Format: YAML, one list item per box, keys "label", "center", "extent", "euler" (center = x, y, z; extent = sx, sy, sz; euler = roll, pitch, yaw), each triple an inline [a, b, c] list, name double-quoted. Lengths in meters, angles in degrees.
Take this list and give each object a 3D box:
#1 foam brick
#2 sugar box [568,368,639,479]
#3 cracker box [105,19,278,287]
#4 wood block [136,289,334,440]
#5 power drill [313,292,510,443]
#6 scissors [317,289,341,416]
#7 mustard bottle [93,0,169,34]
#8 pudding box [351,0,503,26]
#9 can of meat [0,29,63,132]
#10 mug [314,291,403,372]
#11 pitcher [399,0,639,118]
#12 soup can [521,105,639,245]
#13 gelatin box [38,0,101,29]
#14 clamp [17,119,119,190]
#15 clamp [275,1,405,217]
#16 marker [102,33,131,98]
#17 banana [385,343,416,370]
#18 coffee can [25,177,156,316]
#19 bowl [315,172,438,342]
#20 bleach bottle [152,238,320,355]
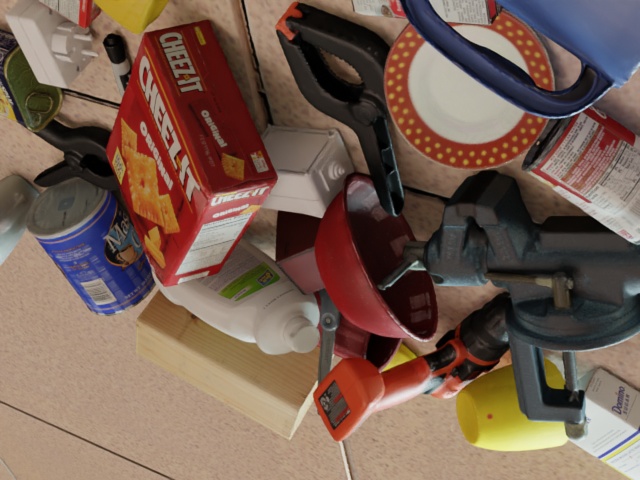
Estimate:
- label: "foam brick"
  center: [-0.007, 0.001, 1.003]
  extent: [0.053, 0.078, 0.051]
  euler: [-23, 131, 23]
- label: "sugar box"
  center: [0.321, 0.200, 1.050]
  extent: [0.176, 0.048, 0.093]
  euler: [35, 149, 5]
- label: "cracker box"
  center: [-0.127, -0.072, 0.982]
  extent: [0.164, 0.072, 0.214]
  euler: [66, 153, 15]
- label: "wood block"
  center: [-0.097, 0.127, 1.212]
  extent: [0.206, 0.090, 0.090]
  euler: [28, 148, 8]
- label: "power drill"
  center: [0.098, 0.122, 1.022]
  extent: [0.057, 0.187, 0.185]
  euler: [62, 148, 22]
- label: "scissors"
  center: [0.027, 0.069, 1.048]
  extent: [0.096, 0.016, 0.202]
  euler: [-9, 89, 25]
- label: "mustard bottle"
  center: [-0.204, -0.260, 0.875]
  extent: [0.191, 0.058, 0.096]
  euler: [36, 139, -3]
- label: "pudding box"
  center: [0.068, -0.198, 0.736]
  extent: [0.114, 0.039, 0.090]
  euler: [10, 139, 28]
- label: "can of meat"
  center: [-0.326, -0.171, 1.109]
  extent: [0.084, 0.057, 0.102]
  euler: [21, 146, 24]
- label: "mug"
  center: [0.036, 0.072, 1.097]
  extent: [0.082, 0.093, 0.117]
  euler: [21, 125, 27]
- label: "pitcher"
  center: [0.106, -0.194, 0.612]
  extent: [0.243, 0.149, 0.145]
  euler: [33, 151, 6]
- label: "soup can"
  center: [0.209, -0.051, 0.782]
  extent: [0.102, 0.068, 0.069]
  euler: [34, 149, -2]
- label: "gelatin box"
  center: [-0.238, -0.242, 0.959]
  extent: [0.089, 0.030, 0.073]
  euler: [32, 150, 1]
- label: "clamp"
  center: [-0.270, -0.102, 1.171]
  extent: [0.172, 0.039, 0.120]
  euler: [4, 140, 28]
- label: "clamp"
  center: [0.053, -0.114, 0.865]
  extent: [0.165, 0.036, 0.210]
  euler: [-21, 120, 45]
- label: "marker"
  center: [-0.190, -0.153, 1.047]
  extent: [0.020, 0.020, 0.121]
  euler: [19, 146, 21]
- label: "banana"
  center: [0.044, 0.115, 1.187]
  extent: [0.198, 0.037, 0.070]
  euler: [33, 149, 1]
- label: "coffee can"
  center: [-0.264, 0.006, 1.251]
  extent: [0.103, 0.102, 0.140]
  euler: [7, 141, 35]
- label: "bowl"
  center: [0.042, 0.024, 0.941]
  extent: [0.055, 0.162, 0.162]
  euler: [-26, 120, 22]
- label: "bleach bottle"
  center: [-0.079, 0.059, 1.076]
  extent: [0.251, 0.102, 0.068]
  euler: [32, 156, 56]
